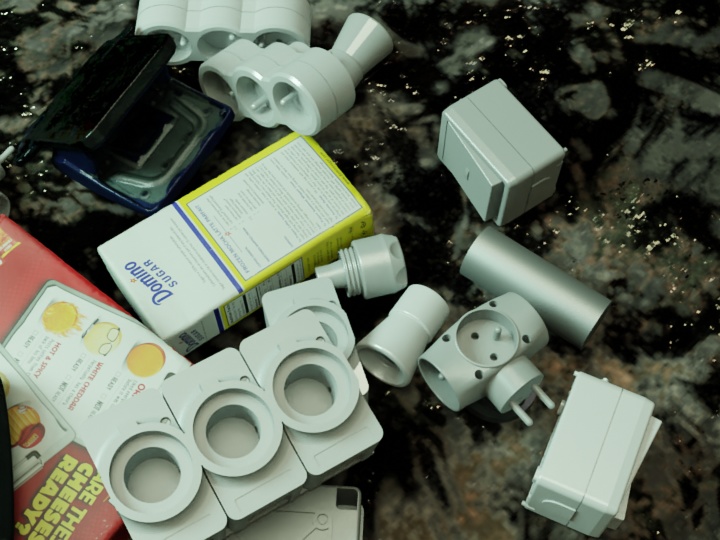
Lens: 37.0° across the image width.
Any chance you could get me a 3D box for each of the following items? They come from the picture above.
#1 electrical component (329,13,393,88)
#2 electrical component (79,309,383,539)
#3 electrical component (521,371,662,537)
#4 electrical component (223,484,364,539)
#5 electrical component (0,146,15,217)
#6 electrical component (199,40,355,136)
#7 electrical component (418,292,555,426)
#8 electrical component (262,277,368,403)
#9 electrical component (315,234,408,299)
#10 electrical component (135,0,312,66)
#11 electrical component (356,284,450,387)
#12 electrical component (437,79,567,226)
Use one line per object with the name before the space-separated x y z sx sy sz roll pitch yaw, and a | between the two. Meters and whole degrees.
electrical component | -0.009 -0.164 0.849 0.044 0.044 0.065 31 71 15
electrical component | -0.074 0.098 0.623 0.150 0.061 0.089 -27 74 -16
electrical component | 0.152 0.114 0.689 0.061 0.061 0.096 22 64 11
electrical component | -0.054 0.187 0.653 0.109 0.056 0.108 3 62 1
electrical component | -0.290 -0.068 0.794 0.077 0.044 0.079 31 66 15
electrical component | -0.053 -0.146 0.807 0.138 0.052 0.074 18 49 44
electrical component | 0.092 0.065 0.698 0.077 0.044 0.079 -34 67 -17
electrical component | -0.030 0.056 0.722 0.050 0.055 0.089 -16 63 -9
electrical component | 0.000 0.000 0.760 0.062 0.043 0.043 -13 63 -6
electrical component | -0.108 -0.208 0.864 0.138 0.052 0.073 1 62 0
electrical component | 0.032 0.042 0.740 0.044 0.044 0.065 30 61 15
electrical component | 0.096 -0.089 0.797 0.061 0.061 0.096 -32 67 -16
